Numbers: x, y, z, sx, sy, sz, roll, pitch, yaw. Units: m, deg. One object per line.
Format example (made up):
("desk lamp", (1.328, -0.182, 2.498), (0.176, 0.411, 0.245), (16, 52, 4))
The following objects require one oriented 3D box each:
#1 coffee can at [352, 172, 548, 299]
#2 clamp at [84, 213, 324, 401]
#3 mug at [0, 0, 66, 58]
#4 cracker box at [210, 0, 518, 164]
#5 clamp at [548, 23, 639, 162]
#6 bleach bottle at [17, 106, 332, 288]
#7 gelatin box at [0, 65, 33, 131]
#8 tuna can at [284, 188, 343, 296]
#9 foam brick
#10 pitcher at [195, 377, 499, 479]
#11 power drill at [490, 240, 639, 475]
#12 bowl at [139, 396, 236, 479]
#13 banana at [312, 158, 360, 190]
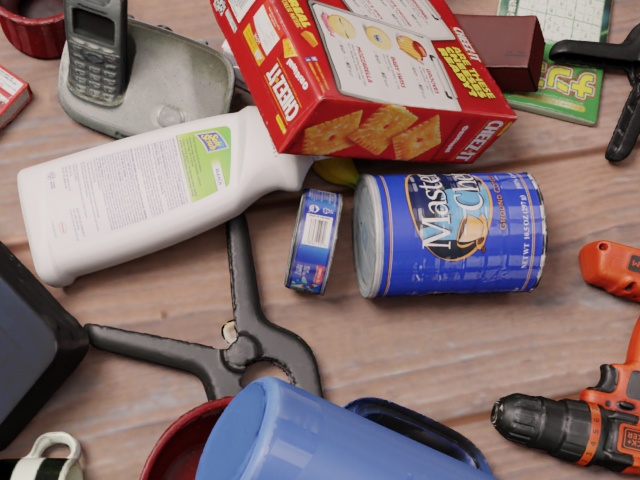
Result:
("coffee can", (0.104, -0.005, 0.884), (0.140, 0.103, 0.103), (-1, 74, -8))
("clamp", (-0.077, 0.096, 0.865), (0.164, 0.036, 0.210), (-35, 84, -13))
("mug", (-0.245, -0.216, 0.912), (0.093, 0.081, 0.117), (-41, 82, -16))
("cracker box", (0.034, -0.144, 0.858), (0.213, 0.072, 0.164), (0, 54, -40))
("clamp", (0.299, -0.147, 0.982), (0.171, 0.039, 0.120), (-21, 93, -18))
("bleach bottle", (-0.108, -0.042, 0.857), (0.251, 0.068, 0.102), (-15, 81, 2))
("gelatin box", (-0.300, -0.116, 0.903), (0.073, 0.030, 0.089), (35, 72, 5))
("tuna can", (-0.006, 0.001, 0.877), (0.033, 0.086, 0.086), (11, 73, -3))
("foam brick", (0.156, -0.166, 0.951), (0.078, 0.051, 0.053), (7, 75, 22))
("pitcher", (0.038, 0.188, 0.774), (0.242, 0.149, 0.145), (30, 85, -18))
("power drill", (0.243, 0.099, 0.897), (0.184, 0.057, 0.187), (15, 75, -7))
("bowl", (-0.072, 0.200, 0.808), (0.161, 0.055, 0.162), (4, 81, -28))
("banana", (0.014, -0.131, 0.947), (0.069, 0.037, 0.198), (8, 73, -25))
